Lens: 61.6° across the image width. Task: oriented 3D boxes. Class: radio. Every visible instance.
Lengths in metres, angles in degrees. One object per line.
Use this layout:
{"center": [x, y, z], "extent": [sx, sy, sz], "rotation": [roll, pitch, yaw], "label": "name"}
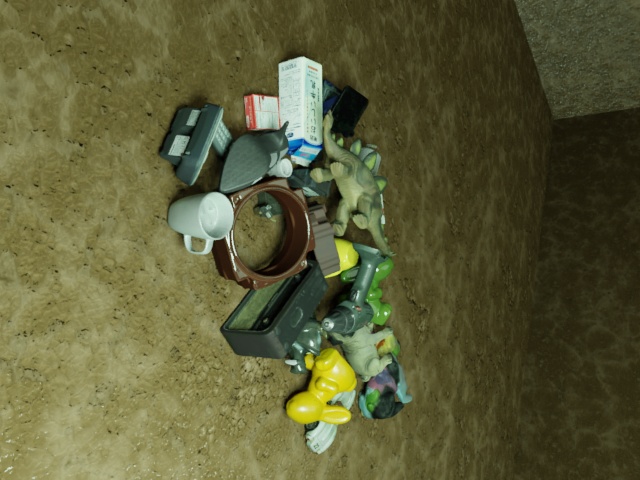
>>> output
{"center": [-0.086, 0.136, 1.109], "extent": [0.229, 0.131, 0.073], "rotation": [-55, 133, -39], "label": "radio"}

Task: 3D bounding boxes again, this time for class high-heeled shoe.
{"center": [-0.139, -0.151, 1.077], "extent": [0.086, 0.145, 0.249], "rotation": [43, 57, -2], "label": "high-heeled shoe"}

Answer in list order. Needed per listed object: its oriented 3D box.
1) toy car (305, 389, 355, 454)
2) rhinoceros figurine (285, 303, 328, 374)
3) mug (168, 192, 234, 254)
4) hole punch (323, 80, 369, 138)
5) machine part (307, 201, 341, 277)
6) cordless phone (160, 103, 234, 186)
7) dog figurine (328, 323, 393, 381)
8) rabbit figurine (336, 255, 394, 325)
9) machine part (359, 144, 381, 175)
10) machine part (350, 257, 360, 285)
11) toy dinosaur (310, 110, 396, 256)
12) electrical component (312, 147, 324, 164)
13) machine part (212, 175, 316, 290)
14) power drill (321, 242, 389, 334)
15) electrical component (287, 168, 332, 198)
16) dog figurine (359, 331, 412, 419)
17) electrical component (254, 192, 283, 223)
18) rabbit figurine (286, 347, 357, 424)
{"center": [0.026, 0.424, 1.314], "extent": [0.202, 0.056, 0.073], "rotation": [-53, 130, -41], "label": "toy car"}
{"center": [-0.043, 0.198, 1.189], "extent": [0.073, 0.112, 0.190], "rotation": [66, 18, -72], "label": "rhinoceros figurine"}
{"center": [-0.218, -0.030, 0.954], "extent": [0.081, 0.107, 0.109], "rotation": [-1, 94, -53], "label": "mug"}
{"center": [0.044, -0.335, 1.367], "extent": [0.142, 0.092, 0.115], "rotation": [16, 106, -56], "label": "hole punch"}
{"center": [-0.002, -0.004, 1.214], "extent": [0.179, 0.056, 0.179], "rotation": [163, -91, -83], "label": "machine part"}
{"center": [-0.204, -0.151, 1.014], "extent": [0.184, 0.089, 0.146], "rotation": [57, 43, -58], "label": "cordless phone"}
{"center": [0.079, 0.277, 1.379], "extent": [0.190, 0.121, 0.172], "rotation": [11, 76, -39], "label": "dog figurine"}
{"center": [0.119, 0.109, 1.389], "extent": [0.159, 0.121, 0.170], "rotation": [22, 94, -10], "label": "rabbit figurine"}
{"center": [0.107, -0.159, 1.438], "extent": [0.079, 0.079, 0.243], "rotation": [42, 56, -45], "label": "machine part"}
{"center": [0.108, 0.080, 1.462], "extent": [0.084, 0.039, 0.138], "rotation": [-30, 115, -42], "label": "machine part"}
{"center": [0.097, -0.103, 1.283], "extent": [0.198, 0.105, 0.470], "rotation": [-57, 137, -41], "label": "toy dinosaur"}
{"center": [-0.012, -0.219, 1.320], "extent": [0.094, 0.021, 0.063], "rotation": [-13, 99, -55], "label": "electrical component"}
{"center": [-0.114, -0.016, 1.069], "extent": [0.201, 0.087, 0.200], "rotation": [-22, 108, -32], "label": "machine part"}
{"center": [0.084, 0.114, 1.224], "extent": [0.232, 0.086, 0.207], "rotation": [25, 77, -65], "label": "power drill"}
{"center": [-0.036, -0.137, 1.243], "extent": [0.119, 0.075, 0.047], "rotation": [29, 67, -47], "label": "electrical component"}
{"center": [0.168, 0.355, 1.478], "extent": [0.191, 0.109, 0.219], "rotation": [-18, 99, -50], "label": "dog figurine"}
{"center": [-0.099, -0.077, 1.173], "extent": [0.102, 0.045, 0.078], "rotation": [-4, 93, -54], "label": "electrical component"}
{"center": [-0.004, 0.348, 1.223], "extent": [0.173, 0.122, 0.162], "rotation": [-45, 112, -30], "label": "rabbit figurine"}
